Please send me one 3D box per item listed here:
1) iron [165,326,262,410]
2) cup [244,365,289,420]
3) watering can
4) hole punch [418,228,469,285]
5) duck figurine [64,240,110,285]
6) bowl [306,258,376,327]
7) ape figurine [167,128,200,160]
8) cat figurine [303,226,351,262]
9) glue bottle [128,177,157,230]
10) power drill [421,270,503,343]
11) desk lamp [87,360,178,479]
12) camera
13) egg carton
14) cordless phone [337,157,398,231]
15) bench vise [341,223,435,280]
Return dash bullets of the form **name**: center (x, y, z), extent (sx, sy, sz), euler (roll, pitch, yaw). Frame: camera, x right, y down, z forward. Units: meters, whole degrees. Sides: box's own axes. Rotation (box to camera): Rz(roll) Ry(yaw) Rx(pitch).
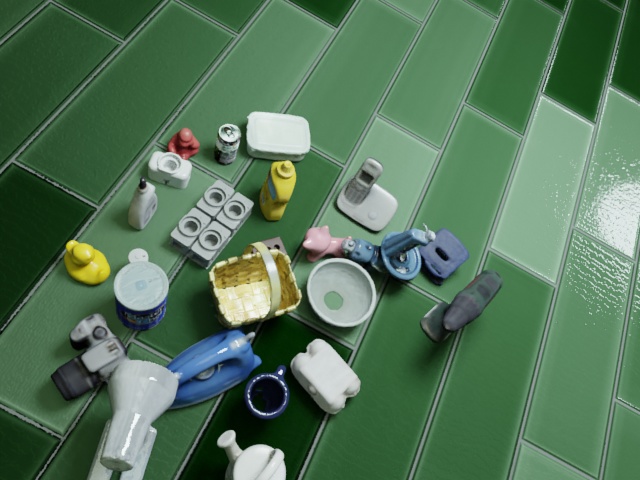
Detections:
- **iron**: center (-0.240, 0.258, 1.140), extent (0.259, 0.141, 0.118), euler (-26, 75, -27)
- **cup**: center (-0.111, 0.317, 1.180), extent (0.091, 0.095, 0.118), euler (31, 60, -1)
- **watering can**: center (-0.121, 0.431, 1.064), extent (0.173, 0.194, 0.101), euler (24, 60, -5)
- **hole punch**: center (0.307, 0.042, 1.450), extent (0.101, 0.091, 0.108), euler (-38, 81, -29)
- **duck figurine**: center (-0.488, 0.042, 1.197), extent (0.104, 0.086, 0.078), euler (39, 60, 3)
- **bowl**: center (0.042, 0.131, 1.331), extent (0.168, 0.074, 0.167), euler (7, 63, -14)
- **ape figurine**: center (-0.328, -0.235, 1.378), extent (0.078, 0.092, 0.076), euler (0, 65, -18)
- **cat figurine**: center (0.012, 0.005, 1.358), extent (0.128, 0.117, 0.067), euler (1, 65, -17)
- **glue bottle**: center (-0.384, -0.090, 1.244), extent (0.037, 0.173, 0.078), euler (28, 60, -2)
- **power drill**: center (0.320, 0.164, 1.328), extent (0.230, 0.208, 0.075), euler (-38, 80, -29)
- **desk lamp**: center (-0.338, 0.338, 1.028), extent (0.118, 0.213, 0.203), euler (16, 61, -10)
- **camera**: center (-0.451, 0.233, 1.108), extent (0.137, 0.100, 0.143), euler (-32, 78, -28)
- **egg carton**: center (0.011, 0.297, 1.244), extent (0.150, 0.069, 0.107), euler (47, 61, 7)
- **cordless phone**: center (0.134, -0.116, 1.416), extent (0.147, 0.185, 0.094), euler (31, 60, -1)
- **bench vise**: center (0.163, 0.032, 1.334), extent (0.208, 0.219, 0.121), euler (-4, 67, -20)
